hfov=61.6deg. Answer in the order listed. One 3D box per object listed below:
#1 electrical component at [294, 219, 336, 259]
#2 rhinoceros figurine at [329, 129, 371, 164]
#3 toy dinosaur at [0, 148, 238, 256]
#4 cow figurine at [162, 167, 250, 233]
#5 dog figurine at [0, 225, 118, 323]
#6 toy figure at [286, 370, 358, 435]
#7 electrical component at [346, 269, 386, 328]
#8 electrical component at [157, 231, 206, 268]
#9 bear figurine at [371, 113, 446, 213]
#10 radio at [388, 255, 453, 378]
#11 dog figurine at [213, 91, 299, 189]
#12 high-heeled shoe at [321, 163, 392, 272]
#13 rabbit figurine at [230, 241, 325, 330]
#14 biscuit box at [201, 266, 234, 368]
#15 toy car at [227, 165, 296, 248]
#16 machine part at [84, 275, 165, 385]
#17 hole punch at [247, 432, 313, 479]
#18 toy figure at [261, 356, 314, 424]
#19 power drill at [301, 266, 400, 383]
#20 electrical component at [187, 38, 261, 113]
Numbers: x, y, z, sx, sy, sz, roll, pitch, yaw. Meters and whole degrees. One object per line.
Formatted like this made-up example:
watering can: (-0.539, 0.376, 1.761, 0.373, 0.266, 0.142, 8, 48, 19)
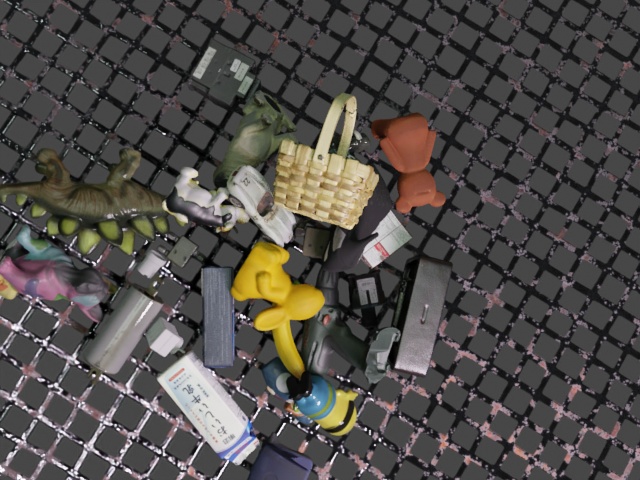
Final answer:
electrical component: (-0.004, -0.003, 1.123, 0.102, 0.045, 0.078, 3, 101, -2)
rhinoceros figurine: (0.019, -0.164, 1.125, 0.190, 0.073, 0.112, -22, 77, -3)
toy dinosaur: (-0.398, -0.071, 1.054, 0.471, 0.105, 0.198, -2, 74, -19)
cow figurine: (-0.219, -0.060, 1.054, 0.167, 0.068, 0.098, 32, 64, -20)
dog figurine: (-0.519, 0.085, 1.056, 0.219, 0.191, 0.108, 36, 46, -24)
toy figure: (0.004, 0.319, 1.048, 0.082, 0.180, 0.089, -2, 59, 37)
electrical component: (0.097, 0.124, 1.119, 0.075, 0.048, 0.119, -5, 85, -3)
electrical component: (-0.286, 0.026, 1.113, 0.094, 0.021, 0.063, 35, 85, -2)
bear figurine: (0.189, -0.162, 1.124, 0.120, 0.132, 0.195, -15, 106, -3)
radio: (0.193, 0.148, 1.081, 0.073, 0.131, 0.229, 16, 86, -2)
dog figurine: (-0.153, -0.198, 1.111, 0.190, 0.172, 0.121, -38, 121, 22)
high-heeled shoe: (0.067, -0.045, 1.106, 0.086, 0.249, 0.145, 37, 129, -28)
rabbit figurine: (-0.079, 0.101, 1.045, 0.173, 0.122, 0.162, 29, 81, 1)
biscuit box: (-0.206, 0.155, 1.091, 0.063, 0.059, 0.202, 0, 86, -5)
toy car: (-0.112, -0.063, 1.067, 0.201, 0.056, 0.073, 52, 57, -38)
machine part: (-0.390, 0.175, 1.070, 0.079, 0.079, 0.243, 32, 85, -1)
hole punch: (-0.084, 0.474, 1.066, 0.116, 0.092, 0.142, 22, 89, 2)
toy figure: (-0.060, 0.311, 1.092, 0.064, 0.058, 0.154, -36, 91, 11)
power drill: (0.050, 0.171, 1.051, 0.208, 0.086, 0.232, 17, 92, 37)
electrical component: (-0.194, -0.337, 1.126, 0.134, 0.058, 0.115, 30, 87, -1)
